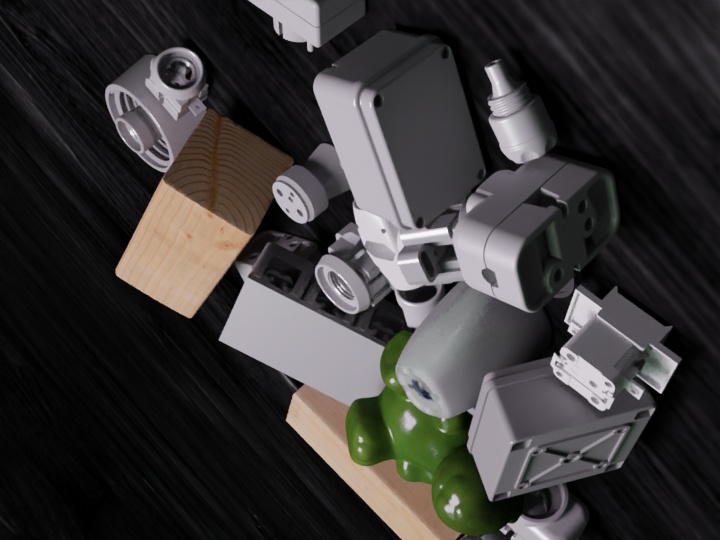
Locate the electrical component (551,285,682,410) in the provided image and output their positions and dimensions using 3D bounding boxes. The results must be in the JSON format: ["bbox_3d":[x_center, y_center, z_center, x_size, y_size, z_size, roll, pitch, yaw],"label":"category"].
[{"bbox_3d":[0.163,0.053,0.705,0.081,0.064,0.042,39,152,22],"label":"electrical component"}]

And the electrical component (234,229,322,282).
[{"bbox_3d":[-0.072,0.005,1.039,0.095,0.054,0.059,17,140,49],"label":"electrical component"}]

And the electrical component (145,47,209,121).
[{"bbox_3d":[-0.161,-0.168,0.954,0.066,0.048,0.055,50,163,0],"label":"electrical component"}]

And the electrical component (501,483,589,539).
[{"bbox_3d":[0.152,0.208,0.954,0.095,0.054,0.059,39,153,22],"label":"electrical component"}]

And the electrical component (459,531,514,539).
[{"bbox_3d":[0.118,0.297,1.079,0.060,0.108,0.108,51,156,12],"label":"electrical component"}]

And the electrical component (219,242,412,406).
[{"bbox_3d":[-0.036,0.050,0.962,0.150,0.061,0.089,27,132,-2],"label":"electrical component"}]

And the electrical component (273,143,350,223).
[{"bbox_3d":[-0.037,-0.070,0.873,0.045,0.055,0.045,38,153,24],"label":"electrical component"}]

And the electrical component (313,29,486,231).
[{"bbox_3d":[0.029,-0.092,0.706,0.057,0.078,0.113,26,147,46],"label":"electrical component"}]

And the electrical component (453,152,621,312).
[{"bbox_3d":[0.104,-0.026,0.651,0.059,0.095,0.053,25,146,43],"label":"electrical component"}]

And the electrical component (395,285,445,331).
[{"bbox_3d":[0.051,0.026,0.882,0.040,0.040,0.046,34,156,31],"label":"electrical component"}]

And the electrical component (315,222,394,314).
[{"bbox_3d":[0.000,0.000,0.908,0.078,0.057,0.058,33,151,32],"label":"electrical component"}]

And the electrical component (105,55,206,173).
[{"bbox_3d":[-0.198,-0.144,1.029,0.108,0.060,0.108,38,153,23],"label":"electrical component"}]

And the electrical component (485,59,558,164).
[{"bbox_3d":[0.093,-0.097,0.644,0.035,0.035,0.061,4,128,57],"label":"electrical component"}]

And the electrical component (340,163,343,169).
[{"bbox_3d":[0.013,-0.085,0.793,0.061,0.035,0.035,6,131,53],"label":"electrical component"}]

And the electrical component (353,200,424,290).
[{"bbox_3d":[0.041,-0.025,0.821,0.079,0.043,0.077,13,137,52],"label":"electrical component"}]

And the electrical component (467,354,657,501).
[{"bbox_3d":[0.139,0.108,0.760,0.108,0.109,0.056,94,161,-57],"label":"electrical component"}]

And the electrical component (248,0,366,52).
[{"bbox_3d":[-0.041,-0.181,0.731,0.083,0.047,0.075,38,153,23],"label":"electrical component"}]

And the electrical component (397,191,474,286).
[{"bbox_3d":[0.069,-0.023,0.747,0.057,0.078,0.058,-7,122,37],"label":"electrical component"}]
